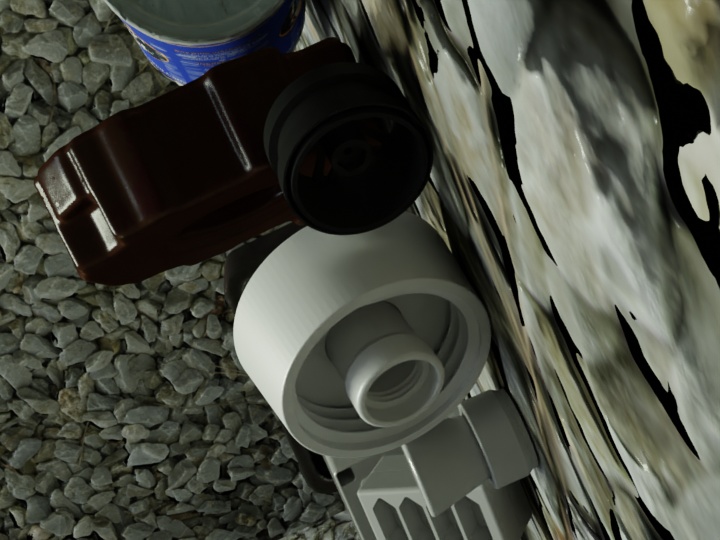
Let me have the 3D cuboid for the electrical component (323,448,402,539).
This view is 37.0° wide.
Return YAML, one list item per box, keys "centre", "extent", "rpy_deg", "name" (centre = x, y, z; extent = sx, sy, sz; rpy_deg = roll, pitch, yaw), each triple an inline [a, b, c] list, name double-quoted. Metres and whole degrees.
- centre: [0.039, 0.173, 0.878]
  extent: [0.056, 0.109, 0.108]
  rpy_deg: [-128, 15, -68]
  name: "electrical component"

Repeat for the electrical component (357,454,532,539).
- centre: [0.056, 0.123, 0.620]
  extent: [0.075, 0.083, 0.047]
  rpy_deg: [-45, -62, -52]
  name: "electrical component"

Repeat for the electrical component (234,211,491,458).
- centre: [0.006, 0.034, 0.469]
  extent: [0.060, 0.108, 0.108]
  rpy_deg: [55, 169, 46]
  name: "electrical component"

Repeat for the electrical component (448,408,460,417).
- centre: [0.058, 0.111, 0.694]
  extent: [0.081, 0.043, 0.043]
  rpy_deg: [71, 175, -53]
  name: "electrical component"

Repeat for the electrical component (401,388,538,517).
- centre: [0.050, 0.085, 0.509]
  extent: [0.045, 0.055, 0.045]
  rpy_deg: [157, 90, -87]
  name: "electrical component"
